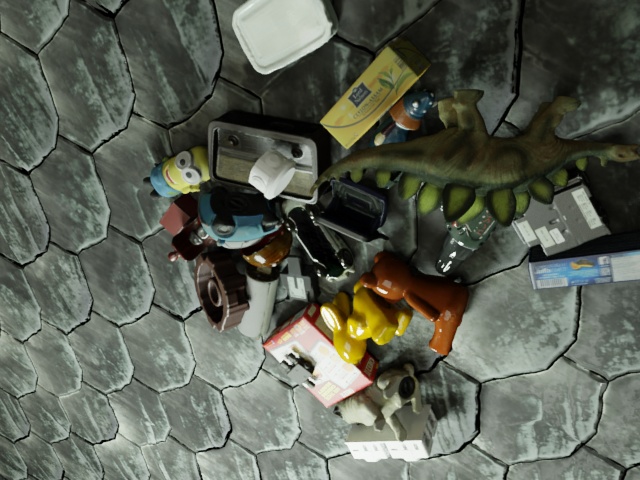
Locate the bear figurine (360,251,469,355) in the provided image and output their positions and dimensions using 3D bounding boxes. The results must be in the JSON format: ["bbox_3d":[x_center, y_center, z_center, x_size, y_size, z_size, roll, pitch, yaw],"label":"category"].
[{"bbox_3d":[0.175,0.111,1.019,0.196,0.120,0.131,16,128,17],"label":"bear figurine"}]

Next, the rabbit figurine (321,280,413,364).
[{"bbox_3d":[0.077,0.174,1.090,0.162,0.122,0.173,37,119,14],"label":"rabbit figurine"}]

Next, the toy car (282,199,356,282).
[{"bbox_3d":[-0.002,-0.003,1.070,0.073,0.056,0.201,-26,107,27],"label":"toy car"}]

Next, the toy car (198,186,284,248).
[{"bbox_3d":[-0.157,-0.036,1.040,0.162,0.109,0.102,-1,137,-19],"label":"toy car"}]

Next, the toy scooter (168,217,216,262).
[{"bbox_3d":[-0.252,-0.012,1.127,0.184,0.135,0.075,-33,100,34],"label":"toy scooter"}]

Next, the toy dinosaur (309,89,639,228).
[{"bbox_3d":[0.219,-0.121,0.805,0.472,0.105,0.198,4,92,13],"label":"toy dinosaur"}]

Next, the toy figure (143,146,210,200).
[{"bbox_3d":[-0.286,-0.139,1.102,0.180,0.089,0.082,-18,124,40],"label":"toy figure"}]

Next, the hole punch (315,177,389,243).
[{"bbox_3d":[0.065,-0.057,0.980,0.142,0.116,0.092,22,98,14],"label":"hole punch"}]

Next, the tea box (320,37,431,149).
[{"bbox_3d":[0.089,-0.236,0.865,0.068,0.098,0.169,45,128,-5],"label":"tea box"}]

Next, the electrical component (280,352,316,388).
[{"bbox_3d":[-0.041,0.290,1.191,0.094,0.021,0.063,40,129,-2],"label":"electrical component"}]

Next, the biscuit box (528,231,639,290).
[{"bbox_3d":[0.451,0.034,0.883,0.203,0.063,0.059,-9,115,29],"label":"biscuit box"}]

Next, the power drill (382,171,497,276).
[{"bbox_3d":[0.208,-0.063,0.925,0.207,0.086,0.232,40,125,3],"label":"power drill"}]

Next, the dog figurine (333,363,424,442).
[{"bbox_3d":[0.122,0.343,1.208,0.121,0.172,0.191,46,159,-26],"label":"dog figurine"}]

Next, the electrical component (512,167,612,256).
[{"bbox_3d":[0.382,-0.042,0.872,0.134,0.058,0.114,-24,105,33],"label":"electrical component"}]

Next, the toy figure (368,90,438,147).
[{"bbox_3d":[0.132,-0.190,0.893,0.058,0.064,0.154,38,126,3],"label":"toy figure"}]

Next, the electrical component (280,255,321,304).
[{"bbox_3d":[-0.044,0.075,1.138,0.075,0.048,0.119,2,119,23],"label":"electrical component"}]

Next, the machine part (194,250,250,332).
[{"bbox_3d":[-0.220,0.111,1.187,0.180,0.056,0.179,26,122,49],"label":"machine part"}]

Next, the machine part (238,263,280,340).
[{"bbox_3d":[-0.139,0.132,1.197,0.079,0.079,0.243,21,126,12],"label":"machine part"}]

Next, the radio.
[{"bbox_3d":[-0.096,-0.159,1.007,0.230,0.073,0.131,13,124,15],"label":"radio"}]
